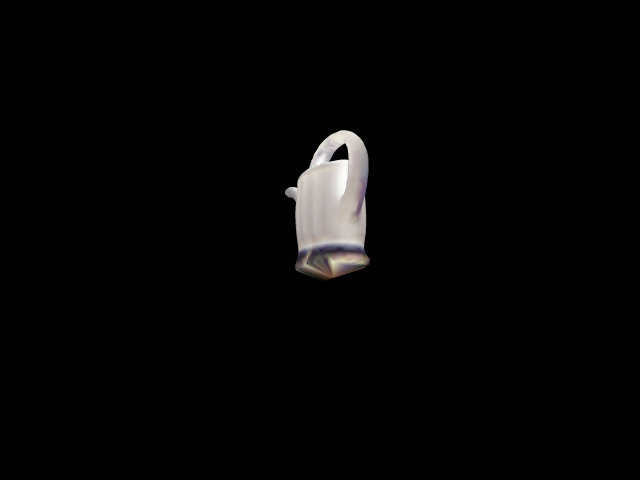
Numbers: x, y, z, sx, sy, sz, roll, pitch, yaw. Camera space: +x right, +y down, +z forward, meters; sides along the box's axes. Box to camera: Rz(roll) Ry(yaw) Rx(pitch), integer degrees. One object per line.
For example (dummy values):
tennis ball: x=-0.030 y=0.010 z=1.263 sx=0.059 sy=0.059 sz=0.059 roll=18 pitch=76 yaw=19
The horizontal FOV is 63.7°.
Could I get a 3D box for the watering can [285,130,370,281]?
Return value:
watering can: x=0.003 y=-0.043 z=0.850 sx=0.104 sy=0.227 sz=0.344 roll=5 pitch=-14 yaw=-18
